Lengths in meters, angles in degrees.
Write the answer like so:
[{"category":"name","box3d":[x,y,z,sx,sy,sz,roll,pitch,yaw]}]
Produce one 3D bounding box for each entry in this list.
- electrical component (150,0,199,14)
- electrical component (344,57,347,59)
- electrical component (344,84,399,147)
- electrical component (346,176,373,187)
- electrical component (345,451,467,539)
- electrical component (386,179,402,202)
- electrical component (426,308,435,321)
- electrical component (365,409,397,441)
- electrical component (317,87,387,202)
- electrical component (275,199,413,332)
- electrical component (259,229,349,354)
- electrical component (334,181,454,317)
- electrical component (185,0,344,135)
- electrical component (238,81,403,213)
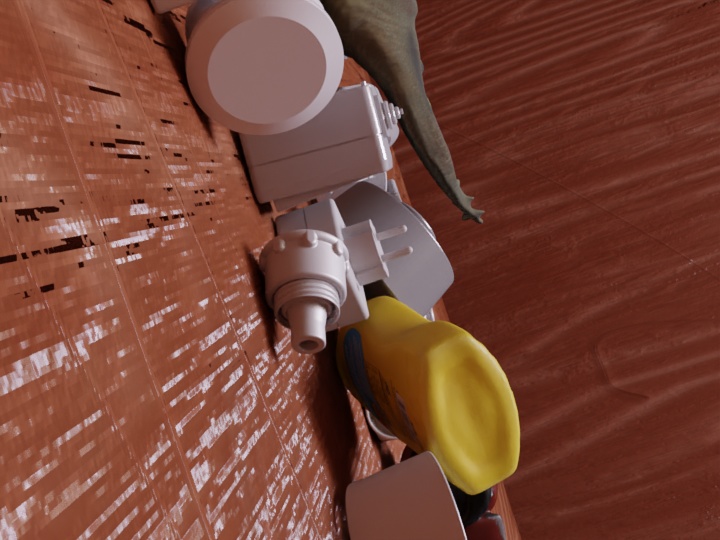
[{"category":"electrical component","box3d":[-0.094,-0.183,0.526,0.075,0.047,0.083,-101,171,-52]},{"category":"electrical component","box3d":[-0.046,-0.220,0.985,0.121,0.079,0.063,-96,-171,-63]},{"category":"electrical component","box3d":[-0.007,-0.137,1.030,0.080,0.080,0.051,56,12,-69]},{"category":"electrical component","box3d":[-0.027,-0.086,0.794,0.078,0.058,0.057,-31,103,-74]},{"category":"electrical component","box3d":[0.031,0.152,0.581,0.099,0.064,0.099,-18,90,-84]},{"category":"electrical component","box3d":[0.004,-0.054,0.936,0.047,0.066,0.076,67,7,-47]},{"category":"electrical component","box3d":[0.036,0.056,0.905,0.108,0.056,0.108,-98,176,-59]},{"category":"electrical component","box3d":[0.025,0.087,0.818,0.077,0.043,0.079,30,42,-82]},{"category":"electrical component","box3d":[-0.017,-0.096,0.877,0.099,0.064,0.099,-18,90,-85]},{"category":"electrical component","box3d":[-0.006,-0.008,0.659,0.047,0.077,0.065,66,9,-46]},{"category":"electrical component","box3d":[-0.028,0.013,0.560,0.048,0.048,0.062,64,16,-52]},{"category":"electrical component","box3d":[0.019,-0.014,0.760,0.108,0.060,0.108,44,-13,13]},{"category":"electrical component","box3d":[-0.052,-0.115,0.558,0.051,0.080,0.080,-109,177,-49]},{"category":"electrical component","box3d":[-0.018,-0.074,0.649,0.061,0.096,0.061,-58,134,-82]}]
